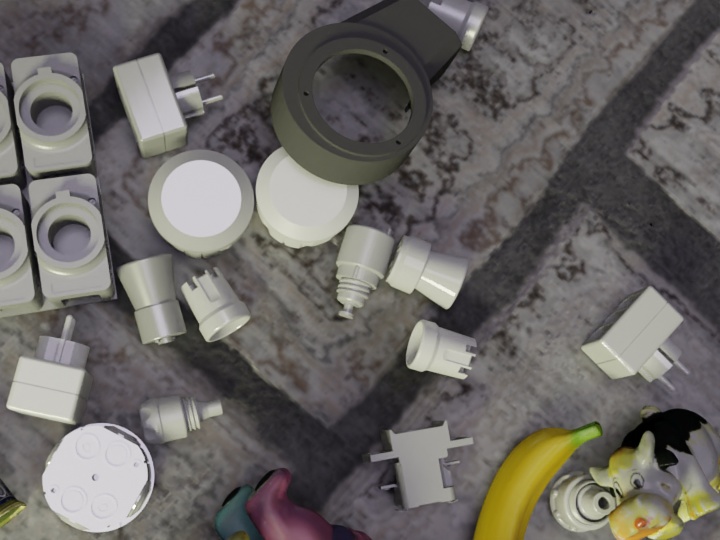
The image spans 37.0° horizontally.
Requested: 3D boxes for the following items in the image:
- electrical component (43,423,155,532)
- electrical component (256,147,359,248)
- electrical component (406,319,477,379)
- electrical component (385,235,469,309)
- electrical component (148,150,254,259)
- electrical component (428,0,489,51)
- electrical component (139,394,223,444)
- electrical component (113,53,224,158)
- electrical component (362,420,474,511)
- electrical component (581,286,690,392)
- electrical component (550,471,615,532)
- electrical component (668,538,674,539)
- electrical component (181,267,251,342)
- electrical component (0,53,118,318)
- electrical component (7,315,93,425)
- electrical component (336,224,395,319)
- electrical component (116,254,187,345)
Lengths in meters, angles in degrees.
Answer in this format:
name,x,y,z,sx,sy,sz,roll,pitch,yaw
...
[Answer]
name,x,y,z,sx,sy,sz,roll,pitch,yaw
electrical component,-0.193,0.152,0.791,0.080,0.051,0.080,2,79,-9
electrical component,-0.044,-0.058,0.854,0.080,0.051,0.080,2,79,-8
electrical component,0.065,0.064,0.854,0.046,0.040,0.040,17,77,-11
electrical component,0.053,0.001,0.861,0.055,0.045,0.045,23,77,-4
electrical component,-0.124,-0.050,0.840,0.080,0.051,0.080,2,79,-8
electrical component,0.080,-0.212,0.909,0.046,0.040,0.040,24,77,1
electrical component,-0.135,0.110,0.817,0.061,0.035,0.035,-11,81,-13
electrical component,-0.148,-0.136,0.855,0.077,0.047,0.065,-20,83,-12
electrical component,0.046,0.151,0.833,0.081,0.042,0.063,-9,84,-10
electrical component,0.235,0.065,0.875,0.077,0.047,0.066,45,76,2
electrical component,0.179,0.180,0.837,0.048,0.062,0.048,2,79,-9
electrical component,0.234,0.238,0.847,0.046,0.040,0.040,-29,85,-7
electrical component,-0.113,0.026,0.834,0.040,0.040,0.046,-30,79,-13
electrical component,-0.254,-0.065,0.818,0.105,0.060,0.186,-9,81,-10
electrical component,-0.223,0.071,0.794,0.047,0.065,0.076,13,78,-6
electrical component,0.000,0.000,0.855,0.040,0.040,0.078,18,77,-5
electrical component,-0.158,0.024,0.827,0.044,0.044,0.065,-16,87,-11
